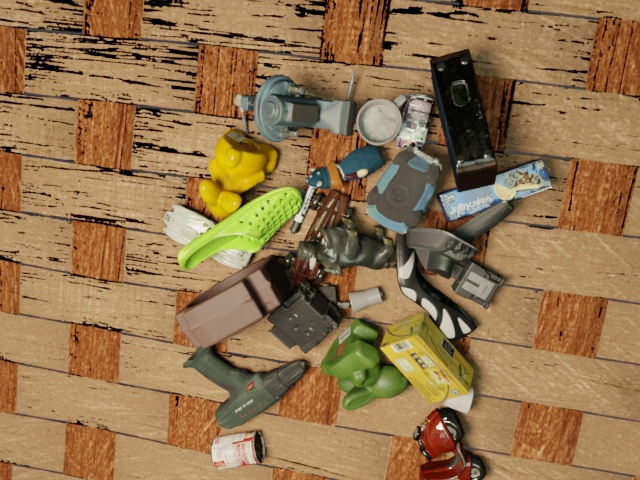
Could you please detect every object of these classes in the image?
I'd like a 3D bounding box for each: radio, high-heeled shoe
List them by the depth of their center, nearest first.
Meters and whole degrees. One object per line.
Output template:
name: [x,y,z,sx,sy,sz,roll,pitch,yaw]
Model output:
radio: [0.254,-0.211,0.955,0.073,0.131,0.229,-14,79,12]
high-heeled shoe: [0.227,0.085,1.058,0.145,0.086,0.248,-7,103,7]

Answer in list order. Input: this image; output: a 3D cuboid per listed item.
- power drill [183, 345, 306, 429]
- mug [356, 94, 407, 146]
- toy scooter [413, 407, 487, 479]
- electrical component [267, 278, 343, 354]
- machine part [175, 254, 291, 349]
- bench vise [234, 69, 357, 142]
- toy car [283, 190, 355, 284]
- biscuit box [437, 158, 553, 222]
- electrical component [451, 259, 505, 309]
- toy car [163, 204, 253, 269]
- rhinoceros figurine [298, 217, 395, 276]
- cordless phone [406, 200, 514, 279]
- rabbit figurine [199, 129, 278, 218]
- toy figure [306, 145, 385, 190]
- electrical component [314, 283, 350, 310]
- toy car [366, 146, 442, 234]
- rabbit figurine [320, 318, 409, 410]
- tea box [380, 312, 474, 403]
power drill: [-0.172,0.277,1.145,0.207,0.086,0.232,41,104,-8]
mug: [0.117,-0.228,1.010,0.081,0.107,0.109,38,97,-1]
toy scooter: [0.249,0.440,1.113,0.135,0.075,0.183,-27,99,12]
electrical component: [-0.037,0.163,1.098,0.115,0.058,0.134,43,118,-4]
machine part: [-0.164,0.120,1.051,0.201,0.201,0.087,-30,96,10]
bench vise: [-0.057,-0.250,1.013,0.241,0.223,0.128,19,121,36]
toy car: [-0.002,-0.003,1.089,0.089,0.053,0.202,27,102,5]
biscuit box: [0.329,-0.094,1.026,0.203,0.063,0.059,-20,94,9]
electrical component: [0.295,0.075,1.064,0.119,0.048,0.074,32,100,0]
toy car: [-0.232,-0.008,1.114,0.202,0.056,0.073,26,101,2]
rhinoceros figurine: [0.051,0.017,1.044,0.190,0.073,0.112,6,117,-20]
cordless phone: [0.265,-0.018,0.987,0.184,0.146,0.089,-39,57,22]
rabbit figurine: [-0.171,-0.110,1.058,0.122,0.162,0.173,25,119,-9]
toy figure: [0.049,-0.136,1.055,0.154,0.064,0.057,-23,109,9]
electrical component: [0.016,0.121,1.117,0.094,0.021,0.063,-2,98,15]
toy car: [0.163,-0.102,1.024,0.109,0.103,0.161,28,111,5]
rabbit figurine: [0.097,0.274,1.088,0.170,0.121,0.159,37,105,-15]
tea box: [0.211,0.233,1.055,0.098,0.068,0.169,-28,110,38]
